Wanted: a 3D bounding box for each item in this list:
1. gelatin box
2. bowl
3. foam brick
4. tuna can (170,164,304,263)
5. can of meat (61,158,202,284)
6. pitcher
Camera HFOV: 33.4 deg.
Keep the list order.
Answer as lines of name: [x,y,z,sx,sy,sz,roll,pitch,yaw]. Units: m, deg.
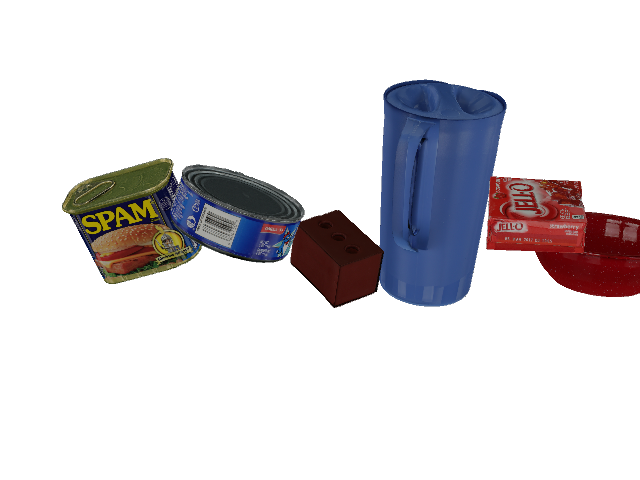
gelatin box: [0.167,-0.021,0.832,0.073,0.030,0.089,3,24,9]
bowl: [0.286,0.017,1.087,0.162,0.055,0.162,3,17,-1]
foam brick: [0.015,0.016,1.011,0.052,0.051,0.078,-19,43,-30]
tuna can: [-0.056,-0.018,0.713,0.086,0.034,0.086,19,17,-6]
can of meat: [-0.165,-0.016,0.952,0.102,0.084,0.057,-14,30,12]
pitcher: [0.123,-0.048,1.198,0.149,0.243,0.145,-6,28,-19]
